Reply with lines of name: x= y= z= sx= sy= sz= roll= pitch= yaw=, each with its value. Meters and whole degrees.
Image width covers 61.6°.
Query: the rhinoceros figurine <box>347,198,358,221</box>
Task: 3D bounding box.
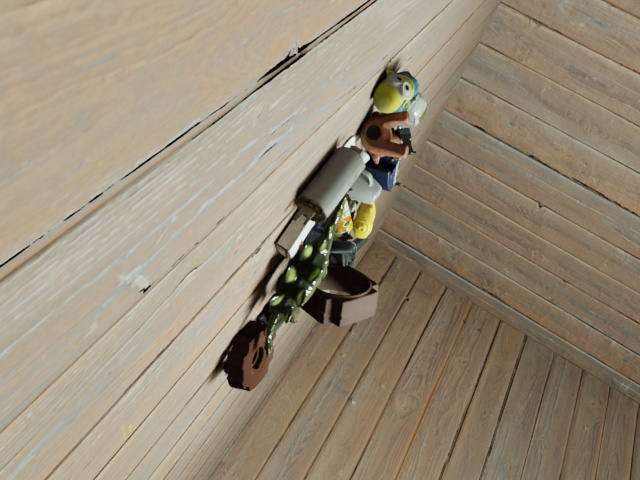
rhinoceros figurine: x=0.071 y=-0.081 z=1.583 sx=0.112 sy=0.073 sz=0.190 roll=-58 pitch=172 yaw=2

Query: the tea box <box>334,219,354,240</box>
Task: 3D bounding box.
tea box: x=0.048 y=-0.001 z=1.760 sx=0.098 sy=0.068 sz=0.169 roll=-52 pitch=169 yaw=-39

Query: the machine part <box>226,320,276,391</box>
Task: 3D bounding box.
machine part: x=-0.176 y=0.301 z=1.391 sx=0.179 sy=0.056 sz=0.179 roll=14 pitch=90 yaw=-69

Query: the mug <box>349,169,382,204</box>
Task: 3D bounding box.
mug: x=0.118 y=-0.154 z=1.478 sx=0.081 sy=0.107 sz=0.109 roll=-54 pitch=173 yaw=-36

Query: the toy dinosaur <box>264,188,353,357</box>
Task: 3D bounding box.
toy dinosaur: x=-0.034 y=0.076 z=1.309 sx=0.198 sy=0.105 sz=0.471 roll=-77 pitch=-168 yaw=-87

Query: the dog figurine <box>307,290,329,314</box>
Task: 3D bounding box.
dog figurine: x=-0.042 y=0.137 z=1.701 sx=0.172 sy=0.121 sz=0.190 roll=-54 pitch=-174 yaw=4

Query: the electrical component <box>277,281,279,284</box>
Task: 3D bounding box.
electrical component: x=-0.088 y=0.120 z=1.477 sx=0.078 sy=0.045 sz=0.102 roll=-51 pitch=169 yaw=-30

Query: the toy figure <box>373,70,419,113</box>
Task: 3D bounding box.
toy figure: x=0.183 y=-0.346 z=1.258 sx=0.089 sy=0.082 sz=0.180 roll=-65 pitch=172 yaw=28

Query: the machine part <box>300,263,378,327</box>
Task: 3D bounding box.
machine part: x=0.046 y=0.145 z=1.489 sx=0.201 sy=0.201 sz=0.087 roll=-10 pitch=119 yaw=-38

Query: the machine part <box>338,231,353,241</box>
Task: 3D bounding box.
machine part: x=0.055 y=-0.065 z=1.448 sx=0.084 sy=0.039 sz=0.138 roll=3 pitch=74 yaw=-85

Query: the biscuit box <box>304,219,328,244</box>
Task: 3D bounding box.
biscuit box: x=-0.003 y=-0.004 z=1.466 sx=0.059 sy=0.063 sz=0.202 roll=-57 pitch=172 yaw=-23

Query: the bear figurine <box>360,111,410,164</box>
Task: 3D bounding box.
bear figurine: x=0.170 y=-0.253 z=1.364 sx=0.196 sy=0.132 sz=0.120 roll=2 pitch=91 yaw=-74

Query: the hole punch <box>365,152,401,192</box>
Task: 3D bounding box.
hole punch: x=0.161 y=-0.193 z=1.533 sx=0.092 sy=0.142 sz=0.115 roll=-53 pitch=156 yaw=-42

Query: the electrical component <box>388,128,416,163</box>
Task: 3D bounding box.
electrical component: x=0.206 y=-0.276 z=1.454 sx=0.048 sy=0.119 sz=0.075 roll=-13 pitch=173 yaw=-39

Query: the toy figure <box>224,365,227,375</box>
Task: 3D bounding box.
toy figure: x=-0.209 y=0.323 z=1.478 sx=0.154 sy=0.058 sz=0.064 roll=-41 pitch=123 yaw=-59

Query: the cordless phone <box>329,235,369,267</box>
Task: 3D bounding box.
cordless phone: x=0.094 y=0.023 z=1.670 sx=0.184 sy=0.089 sz=0.146 roll=-39 pitch=157 yaw=-23

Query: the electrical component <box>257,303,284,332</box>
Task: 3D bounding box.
electrical component: x=-0.132 y=0.216 z=1.531 sx=0.115 sy=0.058 sz=0.134 roll=-55 pitch=172 yaw=-37

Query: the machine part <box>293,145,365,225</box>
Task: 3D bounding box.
machine part: x=0.024 y=-0.120 z=1.148 sx=0.243 sy=0.079 sz=0.079 roll=-53 pitch=170 yaw=-29

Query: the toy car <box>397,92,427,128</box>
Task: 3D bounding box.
toy car: x=0.239 y=-0.362 z=1.456 sx=0.109 sy=0.103 sz=0.161 roll=-58 pitch=174 yaw=-10
